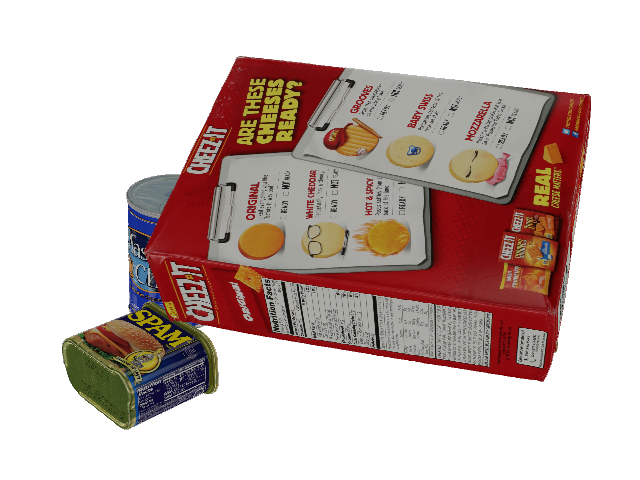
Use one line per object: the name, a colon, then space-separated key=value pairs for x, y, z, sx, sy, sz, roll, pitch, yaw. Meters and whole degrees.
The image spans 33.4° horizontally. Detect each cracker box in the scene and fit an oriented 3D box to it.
cracker box: x=0.033 y=-0.018 z=0.598 sx=0.214 sy=0.164 sz=0.072 roll=8 pitch=-40 yaw=14

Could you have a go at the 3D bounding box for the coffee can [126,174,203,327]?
coffee can: x=-0.157 y=0.012 z=1.155 sx=0.103 sy=0.140 sz=0.103 roll=3 pitch=27 yaw=-2

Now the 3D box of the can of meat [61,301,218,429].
can of meat: x=-0.147 y=0.100 z=0.860 sx=0.083 sy=0.057 sz=0.102 roll=-22 pitch=34 yaw=-38
